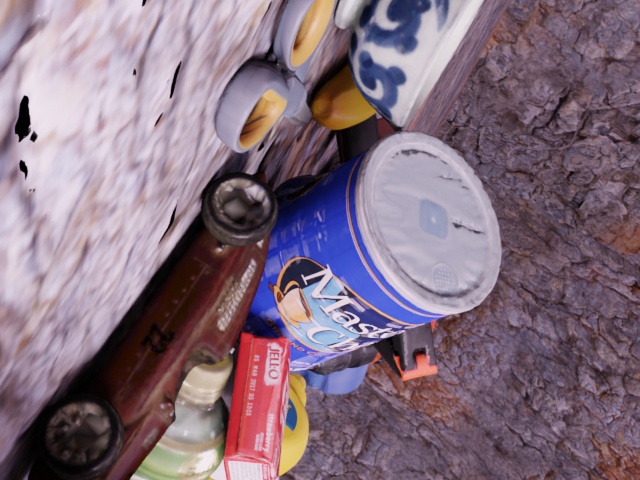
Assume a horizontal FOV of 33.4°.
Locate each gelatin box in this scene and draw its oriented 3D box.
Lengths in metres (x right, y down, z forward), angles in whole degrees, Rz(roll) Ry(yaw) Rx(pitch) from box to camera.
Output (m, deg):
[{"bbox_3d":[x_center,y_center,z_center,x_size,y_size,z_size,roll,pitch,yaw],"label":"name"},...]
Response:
[{"bbox_3d":[-0.034,0.103,0.611,0.089,0.030,0.073,94,3,-62],"label":"gelatin box"}]

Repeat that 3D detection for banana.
[{"bbox_3d":[0.040,-0.128,0.724,0.197,0.037,0.069,-58,157,-34],"label":"banana"}]

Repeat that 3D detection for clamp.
[{"bbox_3d":[0.037,-0.001,0.772,0.036,0.210,0.165,-11,145,-20],"label":"clamp"}]

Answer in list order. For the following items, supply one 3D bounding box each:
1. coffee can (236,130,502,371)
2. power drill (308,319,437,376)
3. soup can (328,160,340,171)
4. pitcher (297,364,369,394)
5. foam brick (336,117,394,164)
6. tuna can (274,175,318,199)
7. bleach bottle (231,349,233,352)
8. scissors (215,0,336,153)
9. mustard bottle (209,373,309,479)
[{"bbox_3d":[0.018,0.010,0.616,0.141,0.102,0.102,-27,-158,46],"label":"coffee can"},{"bbox_3d":[0.073,0.040,1.007,0.184,0.057,0.188,-18,143,-49],"label":"power drill"},{"bbox_3d":[0.020,-0.025,0.955,0.069,0.068,0.102,-62,175,35],"label":"soup can"},{"bbox_3d":[0.029,0.030,1.139,0.144,0.149,0.243,-11,135,-46],"label":"pitcher"},{"bbox_3d":[0.043,-0.057,0.873,0.051,0.053,0.078,83,0,-81],"label":"foam brick"},{"bbox_3d":[-0.005,0.001,0.726,0.033,0.086,0.086,-51,171,-49],"label":"tuna can"},{"bbox_3d":[-0.040,0.054,0.849,0.102,0.068,0.251,-58,174,-4],"label":"bleach bottle"},{"bbox_3d":[-0.008,-0.088,0.539,0.096,0.016,0.201,-61,176,17],"label":"scissors"},{"bbox_3d":[-0.063,0.154,0.839,0.191,0.096,0.058,-35,141,-56],"label":"mustard bottle"}]
